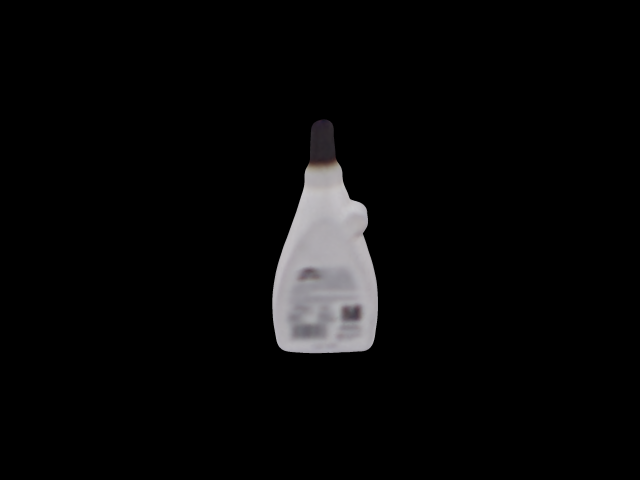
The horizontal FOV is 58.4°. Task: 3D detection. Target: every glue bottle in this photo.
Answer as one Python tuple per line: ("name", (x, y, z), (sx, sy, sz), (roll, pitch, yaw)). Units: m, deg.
("glue bottle", (0.004, 0.001, 0.400), (0.078, 0.173, 0.037), (0, 28, 0))
